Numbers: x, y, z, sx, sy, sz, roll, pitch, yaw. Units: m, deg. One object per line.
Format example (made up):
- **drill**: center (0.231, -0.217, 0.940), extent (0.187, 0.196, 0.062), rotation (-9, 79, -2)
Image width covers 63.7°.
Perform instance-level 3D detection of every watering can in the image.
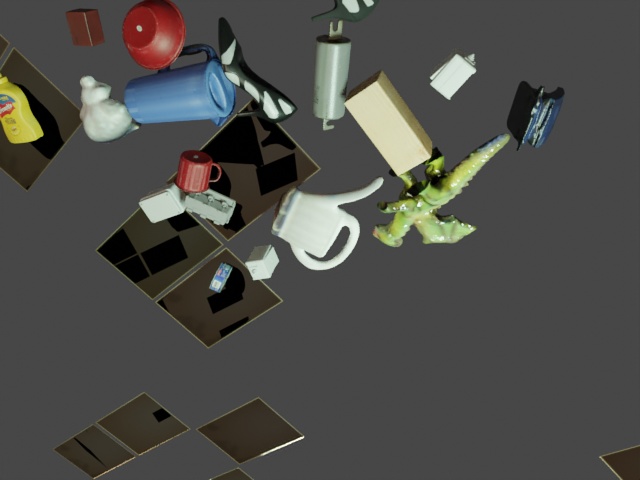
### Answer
- **watering can**: center (0.004, -0.065, 1.298), extent (0.224, 0.106, 0.340), rotation (27, 126, -1)

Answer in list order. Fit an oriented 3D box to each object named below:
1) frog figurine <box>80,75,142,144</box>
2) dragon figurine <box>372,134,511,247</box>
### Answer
- **frog figurine**: center (-0.544, -0.326, 1.278), extent (0.138, 0.125, 0.156), rotation (9, 138, 33)
- **dragon figurine**: center (0.291, -0.087, 1.234), extent (0.407, 0.125, 0.239), rotation (-21, 132, 28)
